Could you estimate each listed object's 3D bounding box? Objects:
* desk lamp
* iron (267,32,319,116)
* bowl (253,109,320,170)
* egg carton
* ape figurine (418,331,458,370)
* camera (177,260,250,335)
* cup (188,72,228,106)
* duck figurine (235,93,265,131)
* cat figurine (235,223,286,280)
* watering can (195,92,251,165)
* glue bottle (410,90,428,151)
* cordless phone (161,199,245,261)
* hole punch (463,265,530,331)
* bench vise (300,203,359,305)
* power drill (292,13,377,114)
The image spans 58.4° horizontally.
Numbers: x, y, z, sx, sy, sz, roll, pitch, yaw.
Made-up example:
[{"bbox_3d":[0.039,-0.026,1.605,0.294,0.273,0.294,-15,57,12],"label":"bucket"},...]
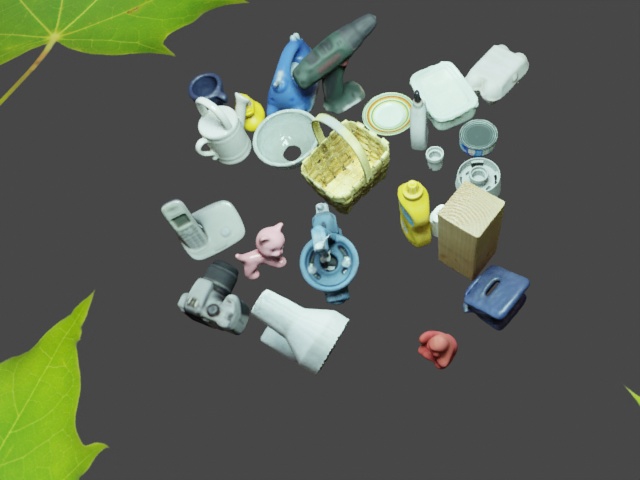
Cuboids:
[{"bbox_3d":[-0.040,0.177,1.098,0.202,0.214,0.118,25,71,22],"label":"desk lamp"},{"bbox_3d":[-0.070,-0.437,1.456,0.118,0.142,0.258,5,65,15],"label":"iron"},{"bbox_3d":[-0.074,-0.232,1.391,0.167,0.075,0.167,-5,63,10],"label":"bowl"},{"bbox_3d":[0.423,-0.398,1.373,0.107,0.069,0.150,36,76,25],"label":"egg carton"},{"bbox_3d":[0.227,0.205,1.098,0.076,0.092,0.077,-15,62,5],"label":"ape figurine"},{"bbox_3d":[-0.219,0.115,1.232,0.142,0.101,0.137,16,68,19],"label":"camera"},{"bbox_3d":[-0.275,-0.368,1.490,0.117,0.095,0.092,29,73,23],"label":"cup"},{"bbox_3d":[-0.189,-0.340,1.463,0.077,0.086,0.104,-27,61,-2],"label":"duck figurine"},{"bbox_3d":[-0.125,0.019,1.251,0.128,0.118,0.067,-26,61,-2],"label":"cat figurine"},{"bbox_3d":[-0.238,-0.282,1.383,0.100,0.194,0.173,13,67,18],"label":"watering can"},{"bbox_3d":[0.224,-0.280,1.297,0.037,0.173,0.078,4,65,14],"label":"glue bottle"},{"bbox_3d":[-0.260,-0.045,1.273,0.147,0.185,0.094,-30,61,-4],"label":"cordless phone"},{"bbox_3d":[0.342,0.108,1.123,0.100,0.091,0.109,36,76,25],"label":"hole punch"},{"bbox_3d":[0.000,0.009,1.171,0.121,0.220,0.207,-27,61,-2],"label":"bench vise"},{"bbox_3d":[0.048,-0.412,1.380,0.230,0.209,0.075,-33,62,-6],"label":"power drill"}]
